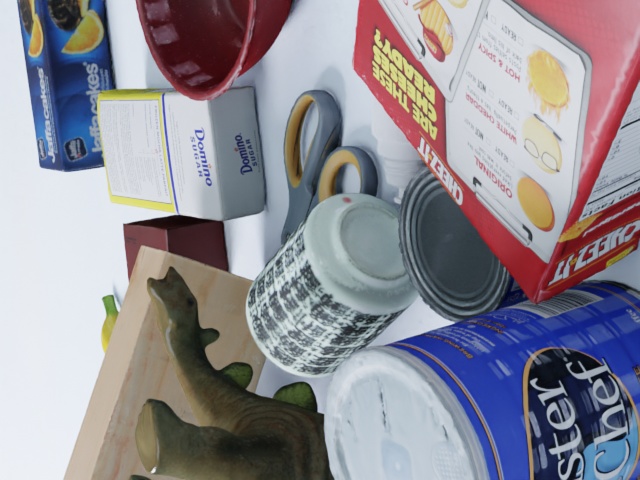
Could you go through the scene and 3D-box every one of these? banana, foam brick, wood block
[{"bbox_3d":[-0.154,0.085,0.934,0.198,0.037,0.069,-2,100,56],"label":"banana"},{"bbox_3d":[-0.113,0.010,0.836,0.078,0.051,0.053,8,106,54],"label":"foam brick"},{"bbox_3d":[-0.105,0.116,0.722,0.091,0.090,0.206,7,78,71],"label":"wood block"}]

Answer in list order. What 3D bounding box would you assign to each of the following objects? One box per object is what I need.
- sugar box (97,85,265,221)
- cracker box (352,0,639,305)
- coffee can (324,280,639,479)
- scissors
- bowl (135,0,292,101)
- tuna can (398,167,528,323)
[{"bbox_3d":[-0.108,-0.069,0.808,0.177,0.048,0.093,10,109,50],"label":"sugar box"},{"bbox_3d":[0.088,-0.100,0.435,0.164,0.072,0.214,57,161,27],"label":"cracker box"},{"bbox_3d":[0.088,0.082,0.485,0.103,0.140,0.103,25,121,50],"label":"coffee can"},{"bbox_3d":[-0.005,0.001,0.705,0.096,0.016,0.202,39,132,43],"label":"scissors"},{"bbox_3d":[-0.064,-0.174,0.696,0.162,0.055,0.162,25,121,50],"label":"bowl"},{"bbox_3d":[0.081,-0.001,0.563,0.086,0.033,0.086,25,121,50],"label":"tuna can"}]
